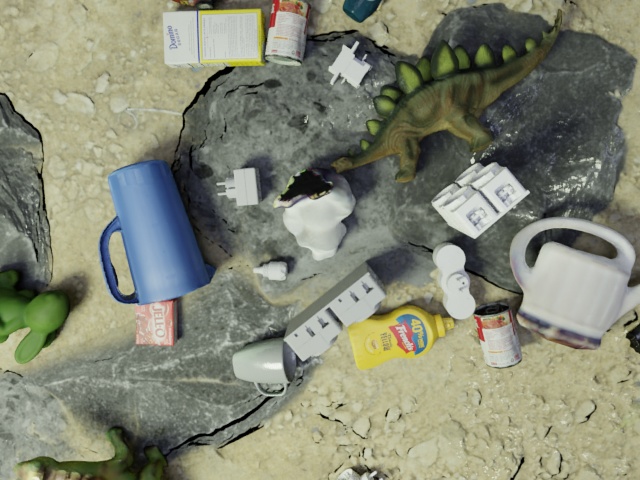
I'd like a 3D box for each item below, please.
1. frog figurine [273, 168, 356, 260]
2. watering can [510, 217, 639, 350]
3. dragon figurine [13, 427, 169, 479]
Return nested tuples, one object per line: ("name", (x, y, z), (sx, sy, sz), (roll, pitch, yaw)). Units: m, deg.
("frog figurine", (0.003, -0.047, 0.928), (0.137, 0.125, 0.156), (-25, 131, 8))
("watering can", (0.493, 0.091, 0.908), (0.348, 0.104, 0.223), (19, 97, 0))
("dragon figurine", (-0.338, 0.472, 0.907), (0.410, 0.243, 0.122), (27, 93, 1))
